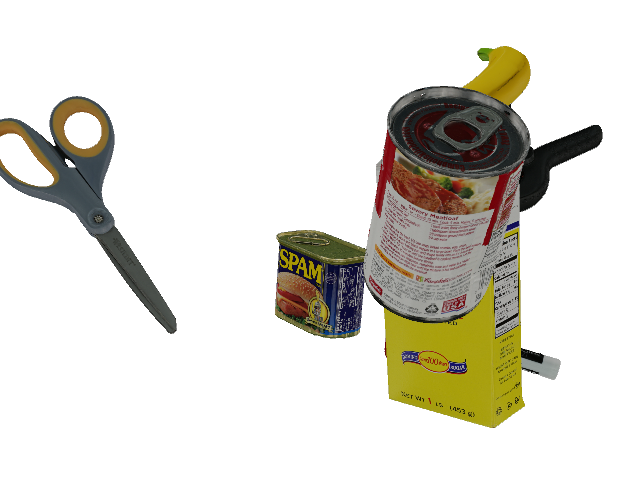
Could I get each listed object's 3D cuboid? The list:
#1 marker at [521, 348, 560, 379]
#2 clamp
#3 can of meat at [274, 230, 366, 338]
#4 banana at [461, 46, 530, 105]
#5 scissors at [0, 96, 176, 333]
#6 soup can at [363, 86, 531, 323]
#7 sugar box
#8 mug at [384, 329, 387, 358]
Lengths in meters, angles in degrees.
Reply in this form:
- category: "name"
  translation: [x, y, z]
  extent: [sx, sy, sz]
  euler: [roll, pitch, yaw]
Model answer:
- category: "marker"
  translation: [0.151, 0.096, 0.944]
  extent: [0.121, 0.020, 0.020]
  euler: [18, 2, 6]
- category: "clamp"
  translation: [0.196, -0.087, 1.088]
  extent: [0.120, 0.039, 0.171]
  euler: [29, 55, 30]
- category: "can of meat"
  translation: [-0.001, 0.043, 1.056]
  extent: [0.057, 0.084, 0.102]
  euler: [-8, 20, -38]
- category: "banana"
  translation: [0.131, -0.121, 0.898]
  extent: [0.070, 0.037, 0.197]
  euler: [-14, 20, 40]
- category: "scissors"
  translation: [-0.144, -0.029, 0.739]
  extent: [0.202, 0.096, 0.016]
  euler: [38, -25, 13]
- category: "soup can"
  translation: [0.060, -0.016, 0.534]
  extent: [0.068, 0.102, 0.068]
  euler: [4, 43, -4]
- category: "sugar box"
  translation: [0.088, 0.031, 0.724]
  extent: [0.094, 0.176, 0.048]
  euler: [9, 23, 41]
- category: "mug"
  translation: [0.130, 0.102, 1.252]
  extent: [0.117, 0.081, 0.093]
  euler: [-1, 22, -7]
